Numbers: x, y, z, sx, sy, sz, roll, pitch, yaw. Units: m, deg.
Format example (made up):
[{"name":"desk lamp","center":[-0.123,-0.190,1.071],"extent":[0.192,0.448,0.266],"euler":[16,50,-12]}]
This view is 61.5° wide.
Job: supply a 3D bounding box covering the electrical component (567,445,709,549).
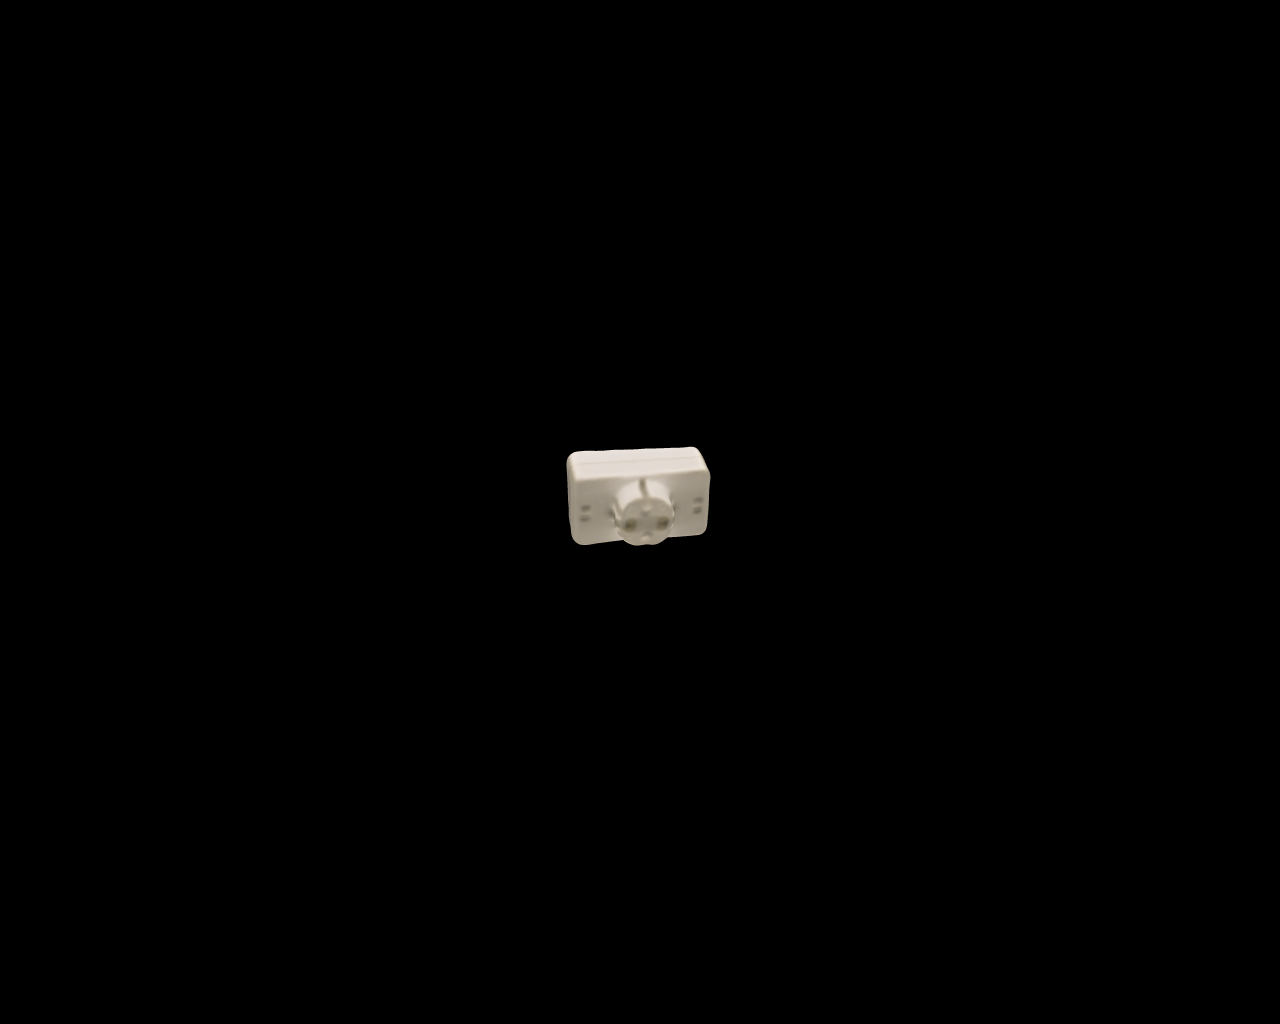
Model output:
[{"name":"electrical component","center":[0.001,-0.003,0.650],"extent":[0.083,0.047,0.076],"euler":[-4,28,-7]}]
